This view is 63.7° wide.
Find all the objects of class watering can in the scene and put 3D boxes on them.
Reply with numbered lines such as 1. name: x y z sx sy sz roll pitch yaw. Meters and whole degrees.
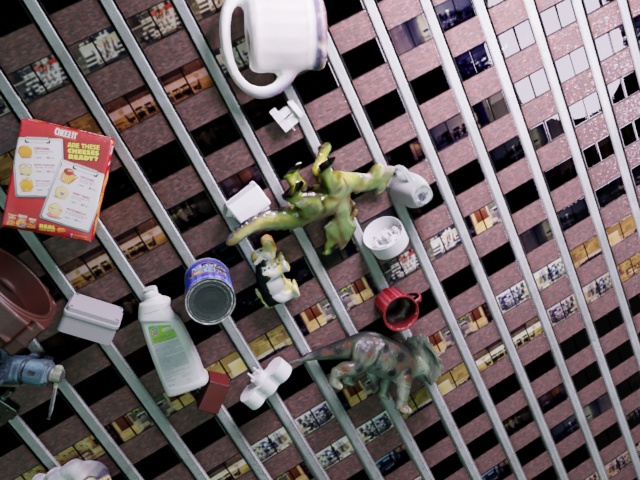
1. watering can: -0.093 -0.465 1.043 0.225 0.105 0.344 -6 104 -15

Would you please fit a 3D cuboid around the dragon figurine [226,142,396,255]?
1. dragon figurine: 0.003 -0.058 1.150 0.413 0.123 0.238 -41 124 -11

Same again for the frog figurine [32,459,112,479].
1. frog figurine: -0.559 0.560 1.163 0.159 0.125 0.135 3 115 21
